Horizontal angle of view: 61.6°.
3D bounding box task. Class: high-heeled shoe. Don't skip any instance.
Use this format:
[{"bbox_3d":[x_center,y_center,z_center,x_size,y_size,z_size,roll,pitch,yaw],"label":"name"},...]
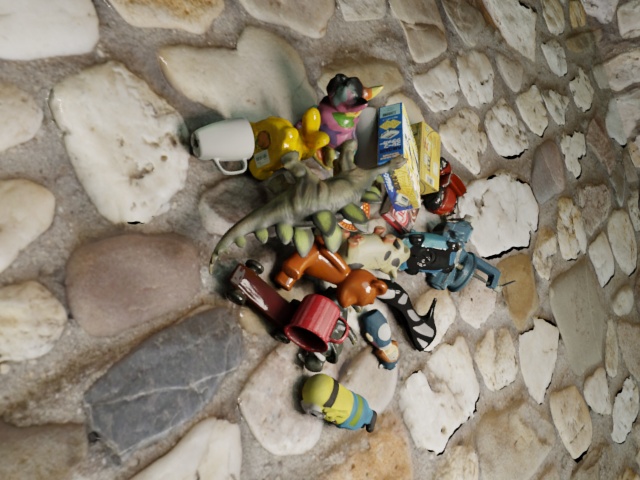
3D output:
[{"bbox_3d":[0.180,0.181,1.291,0.249,0.086,0.145,17,99,-19],"label":"high-heeled shoe"}]

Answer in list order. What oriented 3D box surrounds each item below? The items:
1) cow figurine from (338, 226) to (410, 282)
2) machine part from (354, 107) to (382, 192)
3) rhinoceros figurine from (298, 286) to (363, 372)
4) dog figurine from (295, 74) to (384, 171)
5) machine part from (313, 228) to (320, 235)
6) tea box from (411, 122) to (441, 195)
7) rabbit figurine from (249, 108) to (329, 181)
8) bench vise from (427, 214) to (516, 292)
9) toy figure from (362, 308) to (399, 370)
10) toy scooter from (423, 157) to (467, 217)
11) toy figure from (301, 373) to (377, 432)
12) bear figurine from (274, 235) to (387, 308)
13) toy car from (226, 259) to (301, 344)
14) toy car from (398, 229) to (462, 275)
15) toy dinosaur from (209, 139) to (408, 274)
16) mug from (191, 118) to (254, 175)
[{"bbox_3d":[0.125,0.036,1.237,0.195,0.086,0.127,-5,123,-29],"label":"cow figurine"},{"bbox_3d":[0.114,-0.231,1.306,0.079,0.079,0.243,-5,84,-41],"label":"machine part"},{"bbox_3d":[0.020,0.188,1.128,0.112,0.073,0.190,37,58,-30],"label":"rhinoceros figurine"},{"bbox_3d":[0.057,-0.258,1.170,0.191,0.219,0.108,53,55,-17],"label":"dog figurine"},{"bbox_3d":[-0.002,-0.004,1.179,0.084,0.039,0.139,33,62,-25],"label":"machine part"},{"bbox_3d":[0.268,-0.216,1.435,0.098,0.068,0.169,27,62,-42],"label":"tea box"},{"bbox_3d":[-0.060,-0.209,1.120,0.173,0.162,0.122,-6,71,-59],"label":"rabbit figurine"},{"bbox_3d":[0.398,0.056,1.440,0.240,0.129,0.223,30,68,-12],"label":"bench vise"},{"bbox_3d":[0.144,0.235,1.238,0.064,0.058,0.154,-25,101,-3],"label":"toy figure"},{"bbox_3d":[0.356,-0.132,1.494,0.135,0.075,0.184,35,55,-30],"label":"toy scooter"},{"bbox_3d":[0.039,0.337,1.106,0.180,0.082,0.089,28,51,-28],"label":"toy figure"},{"bbox_3d":[0.024,0.085,1.080,0.196,0.120,0.132,42,64,0],"label":"bear figurine"},{"bbox_3d":[-0.104,0.120,1.051,0.202,0.053,0.089,44,62,-29],"label":"toy car"},{"bbox_3d":[0.266,0.021,1.344,0.103,0.162,0.109,-95,-173,-61],"label":"toy car"},{"bbox_3d":[-0.016,-0.072,1.031,0.471,0.105,0.199,-22,64,-20],"label":"toy dinosaur"},{"bbox_3d":[-0.190,-0.178,1.037,0.107,0.081,0.109,-12,93,-30],"label":"mug"}]
